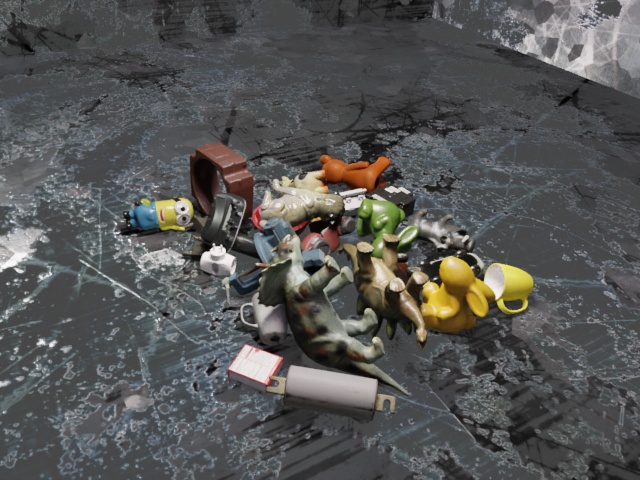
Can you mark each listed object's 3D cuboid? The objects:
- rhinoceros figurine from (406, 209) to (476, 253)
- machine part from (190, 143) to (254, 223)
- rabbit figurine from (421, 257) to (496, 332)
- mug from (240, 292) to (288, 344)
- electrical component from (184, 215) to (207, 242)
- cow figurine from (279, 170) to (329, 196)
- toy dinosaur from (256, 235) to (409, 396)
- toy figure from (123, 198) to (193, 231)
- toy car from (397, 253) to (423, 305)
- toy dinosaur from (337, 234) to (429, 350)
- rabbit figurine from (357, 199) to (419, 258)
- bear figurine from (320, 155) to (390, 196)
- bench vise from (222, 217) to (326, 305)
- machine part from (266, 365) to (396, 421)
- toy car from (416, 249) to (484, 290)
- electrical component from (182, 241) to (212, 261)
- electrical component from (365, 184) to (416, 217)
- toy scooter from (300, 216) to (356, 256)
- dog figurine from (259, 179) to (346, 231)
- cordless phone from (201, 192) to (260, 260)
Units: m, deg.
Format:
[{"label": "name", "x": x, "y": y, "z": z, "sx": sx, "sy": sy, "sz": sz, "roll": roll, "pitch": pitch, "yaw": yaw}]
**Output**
[{"label": "rhinoceros figurine", "x": 0.329, "y": -0.016, "z": 1.461, "sx": 0.191, "sy": 0.073, "sz": 0.112, "roll": 19, "pitch": 37, "yaw": 20}, {"label": "machine part", "x": -0.269, "y": -0.149, "z": 1.472, "sx": 0.087, "sy": 0.201, "sz": 0.201, "roll": -23, "pitch": 43, "yaw": -38}, {"label": "rabbit figurine", "x": 0.298, "y": 0.121, "z": 1.186, "sx": 0.163, "sy": 0.173, "sz": 0.122, "roll": 20, "pitch": 34, "yaw": 27}, {"label": "mug", "x": -0.115, "y": 0.168, "z": 1.154, "sx": 0.109, "sy": 0.080, "sz": 0.107, "roll": 3, "pitch": 43, "yaw": -17}, {"label": "electrical component", "x": -0.312, "y": -0.030, "z": 1.441, "sx": 0.078, "sy": 0.045, "sz": 0.102, "roll": 8, "pitch": 26, "yaw": -48}, {"label": "cow figurine", "x": -0.054, "y": -0.150, "z": 1.556, "sx": 0.127, "sy": 0.085, "sz": 0.195, "roll": -8, "pitch": 3, "yaw": -10}, {"label": "toy dinosaur", "x": 0.005, "y": 0.167, "z": 1.082, "sx": 0.192, "sy": 0.405, "sz": 0.131, "roll": -29, "pitch": -8, "yaw": 17}, {"label": "toy figure", "x": -0.435, "y": -0.072, "z": 1.453, "sx": 0.180, "sy": 0.082, "sz": 0.089, "roll": -10, "pitch": 40, "yaw": -15}, {"label": "toy car", "x": 0.204, "y": 0.090, "z": 1.234, "sx": 0.053, "sy": 0.089, "sz": 0.202, "roll": 2, "pitch": 9, "yaw": -5}, {"label": "toy dinosaur", "x": 0.125, "y": 0.093, "z": 1.180, "sx": 0.105, "sy": 0.198, "sz": 0.472, "roll": -5, "pitch": 31, "yaw": -15}, {"label": "rabbit figurine", "x": 0.174, "y": -0.007, "z": 1.428, "sx": 0.159, "sy": 0.121, "sz": 0.170, "roll": 7, "pitch": 53, "yaw": -8}, {"label": "bear figurine", "x": 0.101, "y": -0.204, "z": 1.666, "sx": 0.196, "sy": 0.120, "sz": 0.132, "roll": 19, "pitch": 35, "yaw": 28}, {"label": "bench vise", "x": -0.107, "y": 0.069, "z": 1.244, "sx": 0.241, "sy": 0.223, "sz": 0.129, "roll": -26, "pitch": 31, "yaw": 9}, {"label": "machine part", "x": 0.021, "y": 0.285, "z": 1.008, "sx": 0.243, "sy": 0.079, "sz": 0.079, "roll": 7, "pitch": 36, "yaw": 6}, {"label": "toy car", "x": 0.320, "y": 0.078, "z": 1.347, "sx": 0.202, "sy": 0.056, "sz": 0.074, "roll": -14, "pitch": 46, "yaw": -22}, {"label": "electrical component", "x": -0.304, "y": 0.027, "z": 1.376, "sx": 0.094, "sy": 0.021, "sz": 0.063, "roll": 2, "pitch": 35, "yaw": -6}, {"label": "electrical component", "x": 0.215, "y": -0.111, "z": 1.593, "sx": 0.134, "sy": 0.058, "sz": 0.115, "roll": -23, "pitch": 46, "yaw": -33}, {"label": "toy scooter", "x": -0.003, "y": -0.004, "z": 1.405, "sx": 0.135, "sy": 0.075, "sz": 0.184, "roll": 9, "pitch": 43, "yaw": 47}, {"label": "dog figurine", "x": -0.042, "y": -0.066, "z": 1.343, "sx": 0.191, "sy": 0.121, "sz": 0.172, "roll": 10, "pitch": 51, "yaw": 12}, {"label": "cordless phone", "x": -0.197, "y": -0.030, "z": 1.354, "sx": 0.184, "sy": 0.146, "sz": 0.089, "roll": 19, "pitch": 1, "yaw": -7}]
